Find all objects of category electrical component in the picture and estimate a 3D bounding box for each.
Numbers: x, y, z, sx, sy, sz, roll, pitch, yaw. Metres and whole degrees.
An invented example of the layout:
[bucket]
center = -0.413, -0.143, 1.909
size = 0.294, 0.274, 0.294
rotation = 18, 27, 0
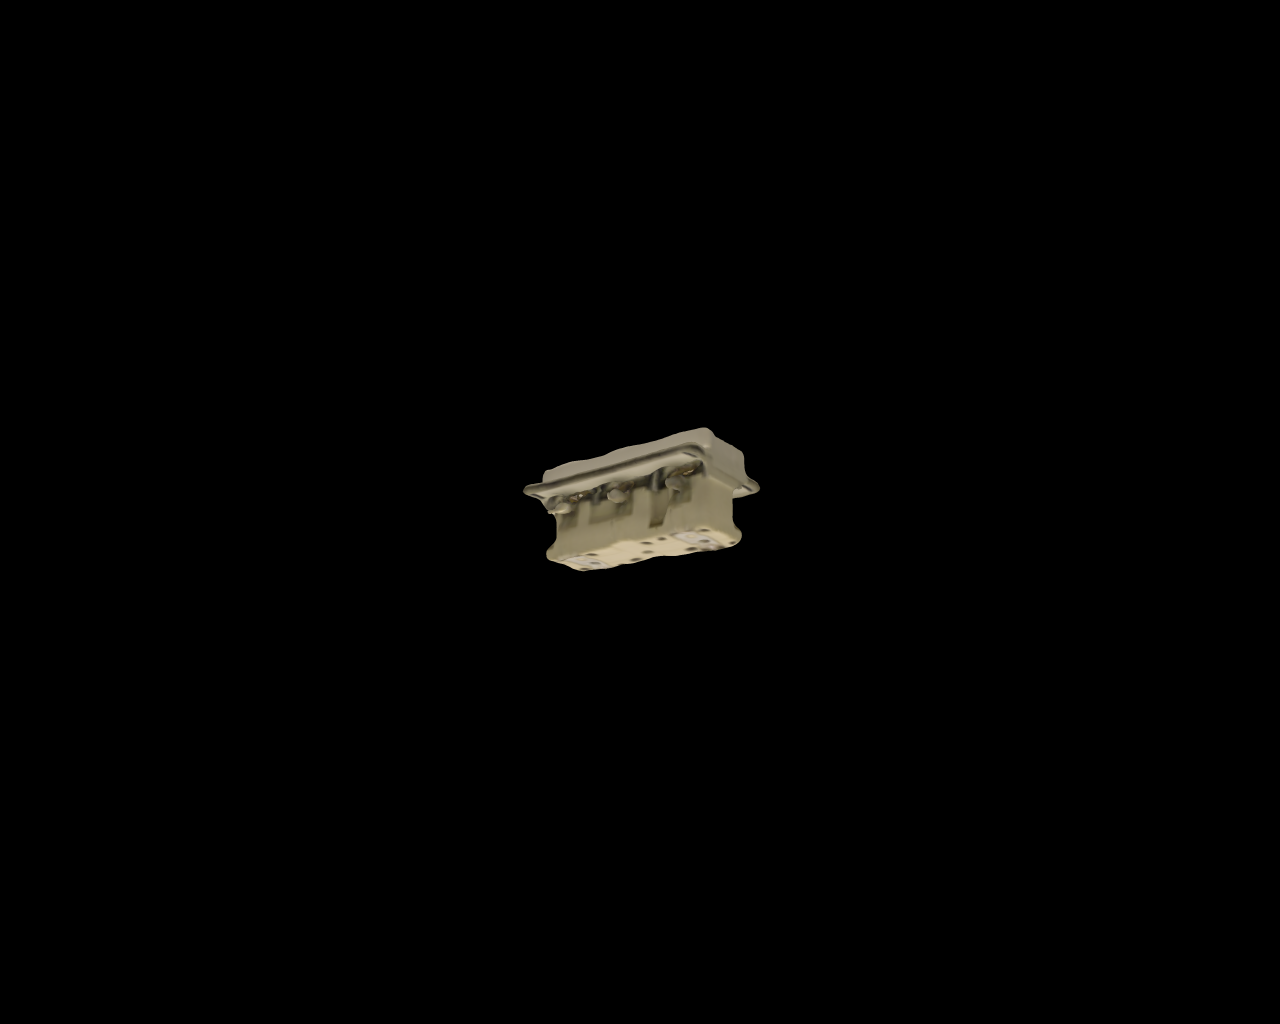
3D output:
[electrical component]
center = 0.001, -0.003, 0.650
size = 0.121, 0.063, 0.078
rotation = -12, -23, 31
